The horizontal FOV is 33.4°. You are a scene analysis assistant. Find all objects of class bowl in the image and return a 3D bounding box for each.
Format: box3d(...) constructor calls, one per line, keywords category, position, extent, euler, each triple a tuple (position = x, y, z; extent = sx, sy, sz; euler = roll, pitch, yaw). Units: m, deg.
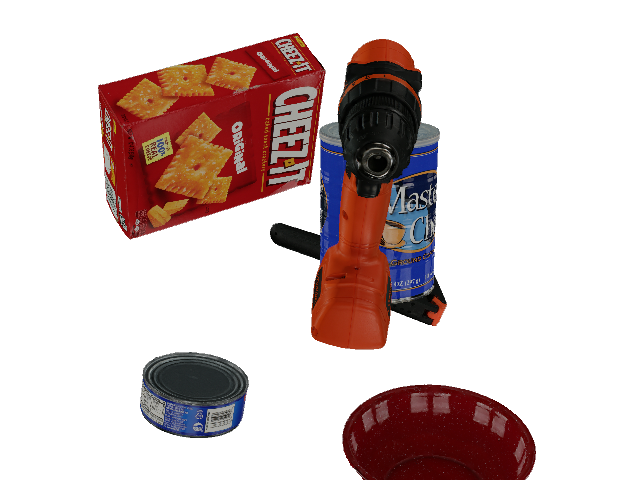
box3d(category="bowl", position=(0.099, 0.190, 0.907), extent=(0.162, 0.055, 0.162), euler=(0, 28, 0))

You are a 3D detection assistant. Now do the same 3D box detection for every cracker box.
box3d(category="cracker box", position=(-0.108, -0.102, 1.069), extent=(0.213, 0.072, 0.164), euler=(-18, -36, -22))

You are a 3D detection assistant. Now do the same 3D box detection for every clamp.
box3d(category="clamp", position=(0.053, 0.024, 1.215), extent=(0.164, 0.036, 0.210), euler=(-17, 50, -37))

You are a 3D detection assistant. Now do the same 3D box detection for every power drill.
box3d(category="power drill", position=(0.031, -0.024, 0.707), extent=(0.057, 0.188, 0.184), euler=(9, 27, 2))

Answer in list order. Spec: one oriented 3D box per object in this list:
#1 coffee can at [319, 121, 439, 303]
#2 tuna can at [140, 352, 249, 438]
box3d(category="coffee can", position=(0.050, -0.028, 0.927), extent=(0.103, 0.140, 0.103), euler=(0, 17, 0))
box3d(category="tuna can", position=(-0.102, 0.125, 0.864), extent=(0.086, 0.034, 0.086), euler=(8, 20, -3))
